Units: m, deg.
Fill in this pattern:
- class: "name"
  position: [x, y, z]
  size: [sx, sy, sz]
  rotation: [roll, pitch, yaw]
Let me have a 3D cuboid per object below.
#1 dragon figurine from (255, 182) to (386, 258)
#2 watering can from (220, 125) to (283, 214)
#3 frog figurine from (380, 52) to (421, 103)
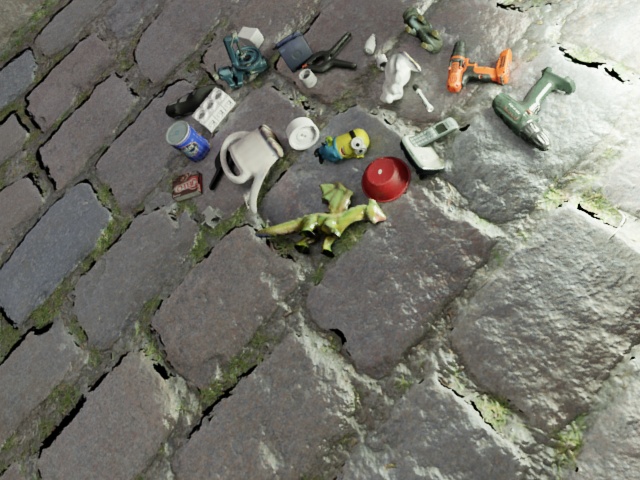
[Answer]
- class: "dragon figurine"
  position: [0.005, -0.082, 1.628]
  size: [0.411, 0.119, 0.248]
  rotation: [9, 56, 26]
- class: "watering can"
  position: [-0.223, -0.265, 1.790]
  size: [0.224, 0.102, 0.354]
  rotation: [-34, 60, 6]
- class: "frog figurine"
  position: [0.244, -0.532, 1.692]
  size: [0.158, 0.121, 0.140]
  rotation: [-42, 25, 14]
